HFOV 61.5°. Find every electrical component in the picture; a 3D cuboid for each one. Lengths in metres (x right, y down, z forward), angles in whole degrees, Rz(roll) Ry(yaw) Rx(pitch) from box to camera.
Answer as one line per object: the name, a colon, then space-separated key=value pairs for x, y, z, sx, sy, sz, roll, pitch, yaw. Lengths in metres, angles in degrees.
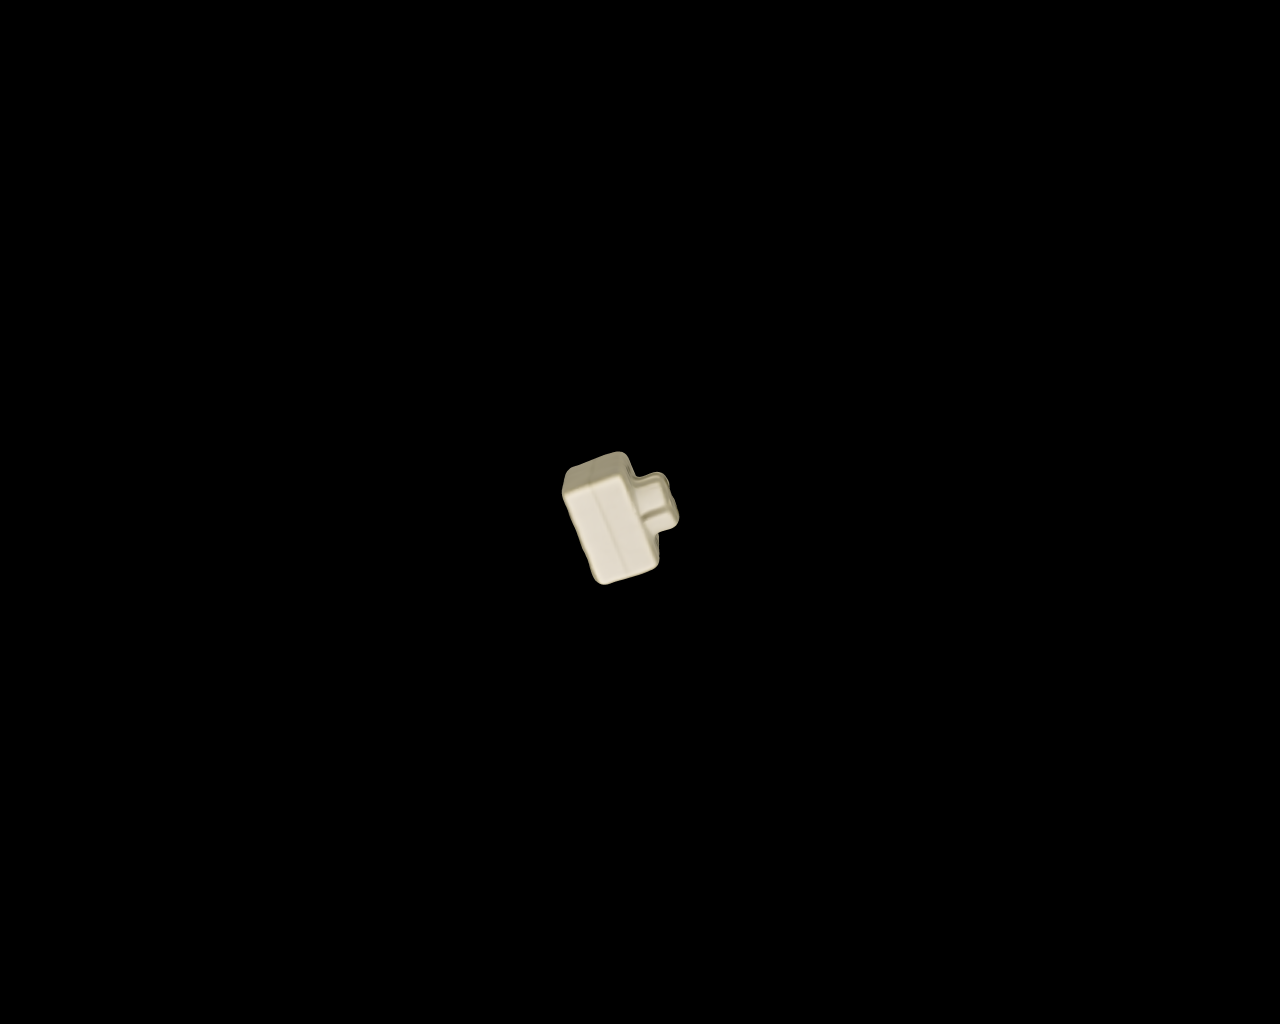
electrical component: x=0.001 y=-0.003 z=0.650 sx=0.077 sy=0.065 sz=0.047 roll=-19 pitch=20 yaw=7
